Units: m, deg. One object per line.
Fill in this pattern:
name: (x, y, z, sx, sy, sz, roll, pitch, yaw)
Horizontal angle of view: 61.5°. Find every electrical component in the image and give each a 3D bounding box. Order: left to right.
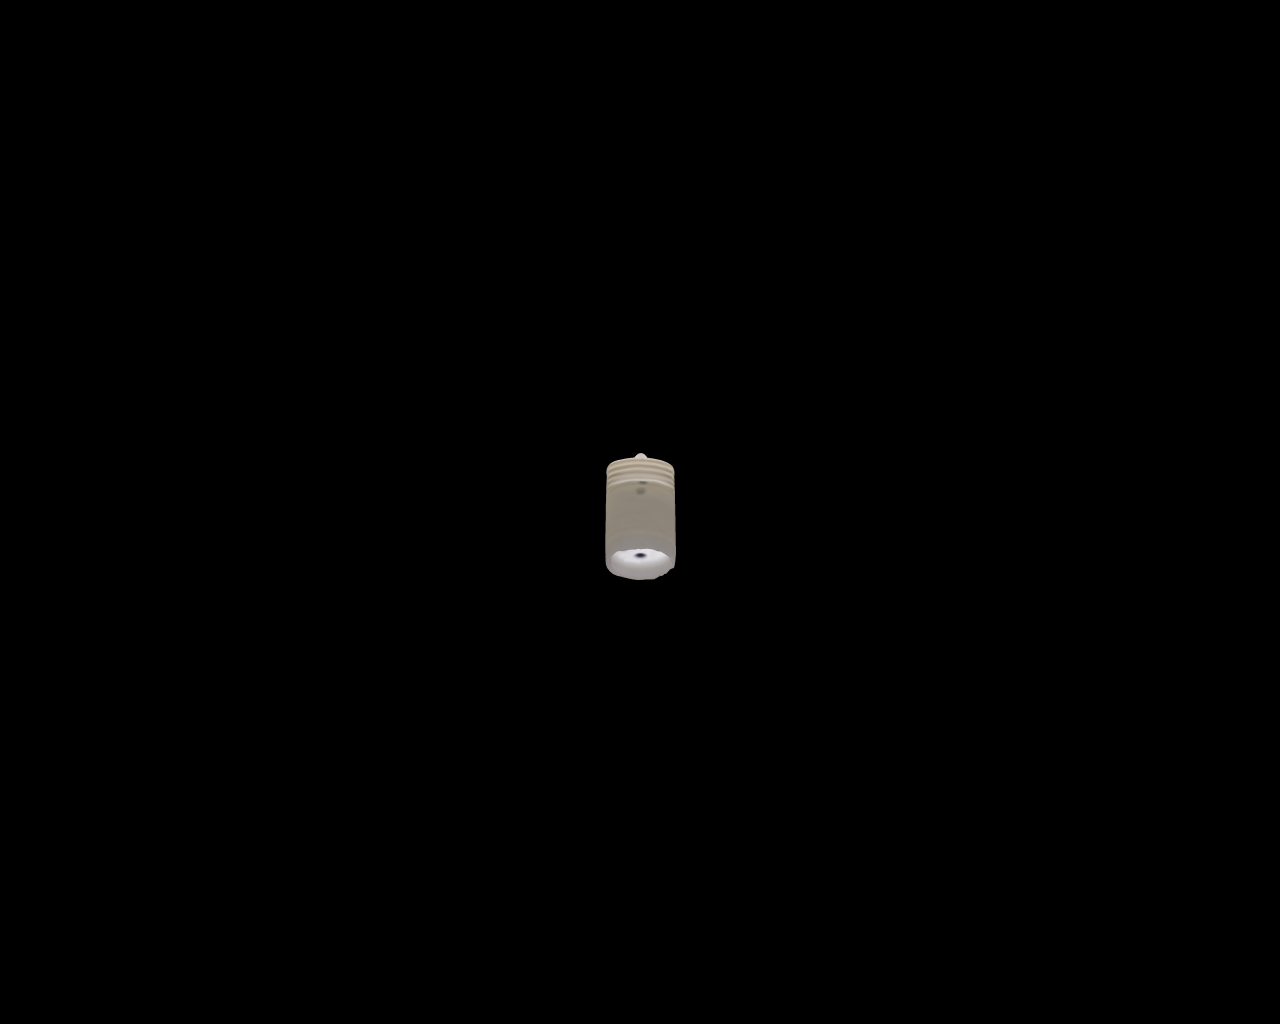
electrical component: (0.001, -0.003, 0.650, 0.043, 0.081, 0.043, 0, -31, 0)
